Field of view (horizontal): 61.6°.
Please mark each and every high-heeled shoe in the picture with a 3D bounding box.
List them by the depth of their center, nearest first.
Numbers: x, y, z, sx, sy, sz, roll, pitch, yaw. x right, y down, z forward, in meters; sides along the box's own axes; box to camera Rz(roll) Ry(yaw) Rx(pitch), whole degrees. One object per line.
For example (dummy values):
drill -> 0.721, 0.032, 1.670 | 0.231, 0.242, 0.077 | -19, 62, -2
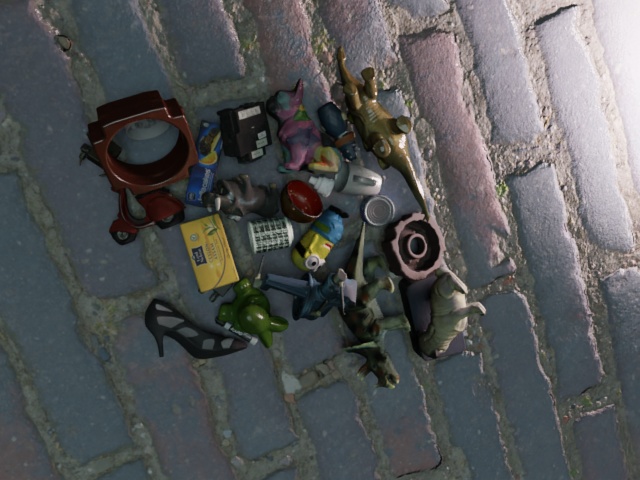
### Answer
high-heeled shoe -> -0.305, 0.215, 1.328 | 0.249, 0.086, 0.145 | 3, 65, -30

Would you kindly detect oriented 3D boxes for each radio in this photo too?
radio -> 0.300, 0.200, 1.440 | 0.131, 0.073, 0.229 | -16, 98, -9

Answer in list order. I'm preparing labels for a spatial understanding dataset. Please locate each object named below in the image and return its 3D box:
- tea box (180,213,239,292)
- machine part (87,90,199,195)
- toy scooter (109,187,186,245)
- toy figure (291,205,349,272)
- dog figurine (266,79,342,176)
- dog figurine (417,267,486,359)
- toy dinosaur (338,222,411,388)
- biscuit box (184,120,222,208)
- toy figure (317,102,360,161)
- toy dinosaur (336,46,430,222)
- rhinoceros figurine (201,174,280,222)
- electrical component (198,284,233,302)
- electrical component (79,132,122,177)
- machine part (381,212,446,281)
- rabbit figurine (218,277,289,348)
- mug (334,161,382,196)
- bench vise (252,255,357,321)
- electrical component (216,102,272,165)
tea box -> -0.263, 0.031, 1.286 | 0.098, 0.068, 0.169 | -19, 91, -10
machine part -> -0.380, -0.209, 1.166 | 0.201, 0.087, 0.200 | -22, 141, -13
toy scooter -> -0.415, -0.077, 1.253 | 0.184, 0.075, 0.135 | -21, 99, -4
toy figure -> -0.001, -0.003, 1.345 | 0.082, 0.089, 0.180 | 32, 86, -30
dog figurine -> -0.036, -0.269, 1.295 | 0.192, 0.108, 0.219 | 1, 94, -12
dog figurine -> 0.298, 0.185, 1.359 | 0.190, 0.121, 0.172 | -40, 67, 13
toy dinosaur -> 0.111, 0.172, 1.376 | 0.192, 0.131, 0.404 | -23, 91, 4
biscuit box -> -0.272, -0.178, 1.275 | 0.059, 0.063, 0.202 | 12, 94, -12
toy figure -> 0.051, -0.268, 1.336 | 0.058, 0.064, 0.154 | -41, 107, -35
toy dinosaur -> 0.154, -0.247, 1.285 | 0.105, 0.198, 0.471 | -28, 92, 1
rhinoceros figurine -> -0.186, -0.096, 1.269 | 0.190, 0.073, 0.112 | 6, 87, -35
electrical component -> -0.254, 0.106, 1.334 | 0.063, 0.021, 0.094 | 42, 87, -13
electrical component -> -0.504, -0.192, 1.235 | 0.102, 0.045, 0.078 | 29, 62, -17
machine part -> 0.242, 0.016, 1.393 | 0.179, 0.056, 0.179 | 1, 87, -28
rabbit figurine -> -0.163, 0.190, 1.287 | 0.159, 0.170, 0.121 | 43, 87, -13
mug -> 0.105, -0.149, 1.343 | 0.107, 0.110, 0.080 | 9, 87, -27
bench vise -> -0.039, 0.122, 1.289 | 0.240, 0.223, 0.129 | 17, 66, -14
electrical component -> -0.174, -0.247, 1.257 | 0.115, 0.058, 0.134 | -29, 119, -44
